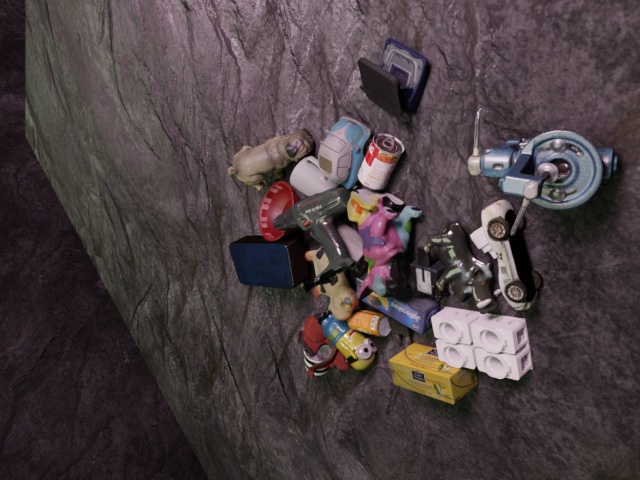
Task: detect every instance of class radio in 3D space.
[{"bbox_3d":[-0.139,0.058,1.472,0.230,0.073,0.131,1,109,41],"label":"radio"}]

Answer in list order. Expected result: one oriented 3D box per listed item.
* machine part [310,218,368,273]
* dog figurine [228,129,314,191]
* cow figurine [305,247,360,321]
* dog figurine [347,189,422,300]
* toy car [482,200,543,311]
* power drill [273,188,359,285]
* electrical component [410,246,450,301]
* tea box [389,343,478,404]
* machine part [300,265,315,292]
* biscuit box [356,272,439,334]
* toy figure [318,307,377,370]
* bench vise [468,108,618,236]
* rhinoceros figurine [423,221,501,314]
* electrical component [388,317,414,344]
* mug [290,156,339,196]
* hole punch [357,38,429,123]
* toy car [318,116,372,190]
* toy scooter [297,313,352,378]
[{"bbox_3d":[0.057,0.003,1.289,0.243,0.079,0.079,37,134,32],"label":"machine part"},{"bbox_3d":[-0.122,-0.208,1.327,0.121,0.172,0.191,59,151,-8],"label":"dog figurine"},{"bbox_3d":[0.042,0.105,1.344,0.127,0.085,0.195,-22,79,52],"label":"cow figurine"},{"bbox_3d":[0.121,0.018,1.154,0.192,0.108,0.219,33,119,43],"label":"dog figurine"},{"bbox_3d":[0.342,0.027,0.957,0.056,0.073,0.201,-10,100,48],"label":"toy car"},{"bbox_3d":[-0.003,-0.004,1.245,0.232,0.086,0.207,-30,65,34],"label":"power drill"},{"bbox_3d":[0.230,0.063,1.133,0.075,0.048,0.119,10,115,47],"label":"electrical component"},{"bbox_3d":[0.249,0.290,1.187,0.170,0.098,0.068,2,110,48],"label":"tea box"},{"bbox_3d":[-0.022,0.098,1.468,0.139,0.039,0.084,-17,86,55],"label":"machine part"},{"bbox_3d":[0.174,0.137,1.227,0.203,0.063,0.059,27,129,41],"label":"biscuit box"},{"bbox_3d":[0.071,0.257,1.402,0.180,0.082,0.089,41,155,20],"label":"toy figure"},{"bbox_3d":[0.315,-0.106,0.803,0.224,0.240,0.128,17,119,26],"label":"bench vise"},{"bbox_3d":[0.284,0.055,1.051,0.112,0.073,0.190,-30,83,42],"label":"rhinoceros figurine"},{"bbox_3d":[0.190,0.202,1.275,0.063,0.021,0.094,-6,104,52],"label":"electrical component"},{"bbox_3d":[-0.004,-0.145,1.287,0.107,0.081,0.109,39,143,16],"label":"mug"},{"bbox_3d":[0.143,-0.308,1.031,0.142,0.092,0.115,39,165,28],"label":"hole punch"},{"bbox_3d":[0.044,-0.185,1.186,0.109,0.103,0.161,38,132,34],"label":"toy car"},{"bbox_3d":[-0.001,0.296,1.458,0.184,0.135,0.075,50,165,19],"label":"toy scooter"}]
